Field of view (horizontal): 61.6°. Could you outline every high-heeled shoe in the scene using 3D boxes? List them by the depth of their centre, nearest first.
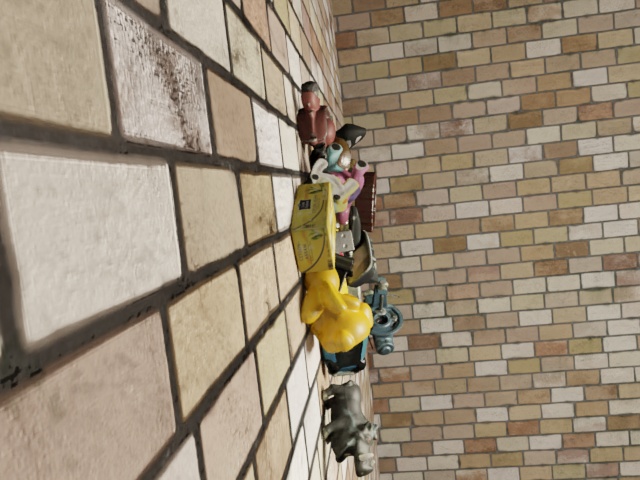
[{"bbox_3d":[0.090,-0.323,1.794,0.248,0.145,0.086,41,44,-78],"label":"high-heeled shoe"}]

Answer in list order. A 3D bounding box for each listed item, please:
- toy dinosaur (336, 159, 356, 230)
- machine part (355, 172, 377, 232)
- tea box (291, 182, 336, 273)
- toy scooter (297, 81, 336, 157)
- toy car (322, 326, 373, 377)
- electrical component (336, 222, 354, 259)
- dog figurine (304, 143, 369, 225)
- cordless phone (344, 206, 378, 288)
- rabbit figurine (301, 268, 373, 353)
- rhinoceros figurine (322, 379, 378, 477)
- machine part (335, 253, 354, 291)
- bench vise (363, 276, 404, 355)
[{"bbox_3d":[0.053,-0.137,1.535,0.198,0.105,0.471,84,11,-56],"label":"toy dinosaur"},{"bbox_3d":[0.126,-0.106,1.486,0.179,0.056,0.179,3,91,-83],"label":"machine part"},{"bbox_3d":[-0.009,-0.027,1.005,0.170,0.068,0.098,-87,170,-58],"label":"tea box"},{"bbox_3d":[-0.009,-0.242,1.175,0.183,0.075,0.135,64,21,-63],"label":"toy scooter"},{"bbox_3d":[0.050,0.216,1.196,0.103,0.109,0.161,-143,-128,-67],"label":"toy car"},{"bbox_3d":[0.044,0.009,1.271,0.045,0.078,0.102,162,-76,-73],"label":"electrical component"},{"bbox_3d":[0.029,-0.097,1.226,0.191,0.109,0.219,-56,169,-31],"label":"dog figurine"},{"bbox_3d":[0.097,0.016,1.352,0.184,0.089,0.147,83,2,-47],"label":"cordless phone"},{"bbox_3d":[0.013,0.122,1.013,0.162,0.122,0.173,-15,85,-74],"label":"rabbit figurine"},{"bbox_3d":[0.061,0.380,1.087,0.073,0.112,0.190,81,-1,-48],"label":"rhinoceros figurine"},{"bbox_3d":[0.030,0.090,1.204,0.139,0.084,0.039,-69,-171,-28],"label":"machine part"},{"bbox_3d":[0.164,0.184,1.478,0.224,0.129,0.240,-84,174,-49],"label":"bench vise"}]
